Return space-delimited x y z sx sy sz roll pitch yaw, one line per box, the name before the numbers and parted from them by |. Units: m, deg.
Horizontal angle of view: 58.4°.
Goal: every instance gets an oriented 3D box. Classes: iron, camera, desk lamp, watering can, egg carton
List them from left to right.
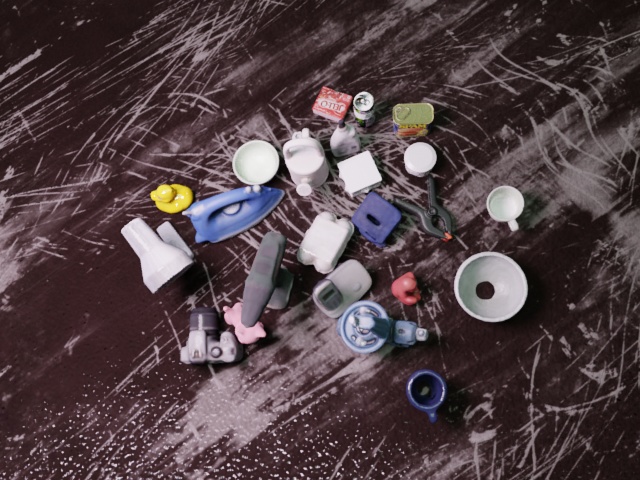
desk lamp | -0.389 0.035 1.391 0.118 0.213 0.203 -39 76 -4
camera | -0.267 0.232 1.389 0.143 0.101 0.137 -5 76 5
iron | -0.218 -0.092 1.442 0.258 0.141 0.118 -24 75 0
watering can | -0.034 -0.196 1.422 0.101 0.194 0.173 -23 75 0
egg carton | 0.013 0.005 1.433 0.107 0.069 0.150 26 80 11

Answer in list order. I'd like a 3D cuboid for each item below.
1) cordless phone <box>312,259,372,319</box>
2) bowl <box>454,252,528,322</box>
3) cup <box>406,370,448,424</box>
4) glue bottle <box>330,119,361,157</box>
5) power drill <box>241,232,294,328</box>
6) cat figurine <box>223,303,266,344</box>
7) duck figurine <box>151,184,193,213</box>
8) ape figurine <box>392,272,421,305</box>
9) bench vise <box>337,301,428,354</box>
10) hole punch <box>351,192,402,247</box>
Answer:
cordless phone | 0.047 0.105 1.345 0.147 0.185 0.094 -45 76 -6
bowl | 0.401 0.116 1.364 0.167 0.075 0.167 -1 76 5
cup | 0.245 0.357 1.310 0.091 0.095 0.118 -14 75 2
glue bottle | 0.061 -0.262 1.440 0.078 0.173 0.037 -13 75 3
power drill | -0.121 0.104 1.350 0.075 0.208 0.230 11 78 9
cat figurine | -0.184 0.204 1.379 0.127 0.118 0.067 43 84 14
duck figurine | -0.389 -0.117 1.494 0.104 0.086 0.077 -8 76 4
ape figurine | 0.211 0.113 1.375 0.076 0.092 0.078 15 78 9
bench vise | 0.136 0.188 1.298 0.207 0.220 0.121 -11 75 3
hole punch | 0.141 -0.049 1.422 0.108 0.091 0.101 39 83 13
